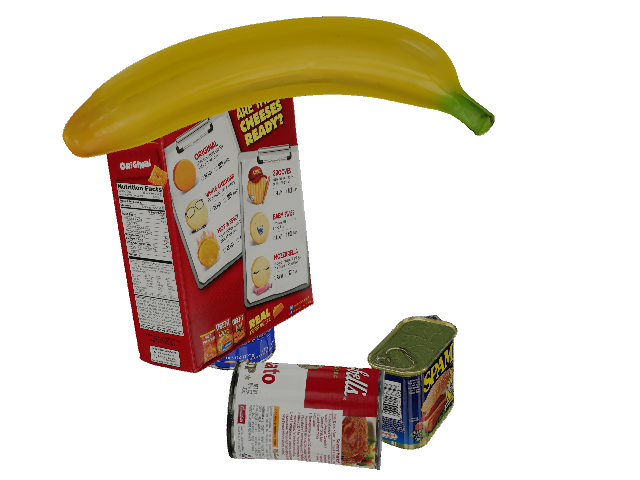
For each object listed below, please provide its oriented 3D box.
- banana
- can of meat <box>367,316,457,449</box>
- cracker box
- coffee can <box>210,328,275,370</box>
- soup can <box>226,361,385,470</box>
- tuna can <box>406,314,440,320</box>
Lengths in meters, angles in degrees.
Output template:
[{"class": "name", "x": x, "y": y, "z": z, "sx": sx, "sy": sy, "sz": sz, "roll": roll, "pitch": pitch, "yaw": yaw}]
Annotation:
[{"class": "banana", "x": -0.020, "y": -0.075, "z": 0.498, "sx": 0.197, "sy": 0.037, "sz": 0.069, "roll": -6, "pitch": 44, "yaw": -9}, {"class": "can of meat", "x": 0.087, "y": 0.131, "z": 0.987, "sx": 0.058, "sy": 0.084, "sz": 0.101, "roll": 10, "pitch": 27, "yaw": 27}, {"class": "cracker box", "x": -0.086, "y": -0.024, "z": 0.858, "sx": 0.072, "sy": 0.214, "sz": 0.163, "roll": 5, "pitch": 20, "yaw": 34}, {"class": "coffee can", "x": -0.109, "y": 0.073, "z": 1.315, "sx": 0.103, "sy": 0.140, "sz": 0.103, "roll": -2, "pitch": 25, "yaw": 1}, {"class": "soup can", "x": -0.008, "y": 0.118, "z": 0.725, "sx": 0.102, "sy": 0.068, "sz": 0.068, "roll": 3, "pitch": 0, "yaw": 4}, {"class": "tuna can", "x": 0.121, "y": 0.131, "z": 1.250, "sx": 0.034, "sy": 0.086, "sz": 0.086, "roll": -5, "pitch": -2, "yaw": 24}]
